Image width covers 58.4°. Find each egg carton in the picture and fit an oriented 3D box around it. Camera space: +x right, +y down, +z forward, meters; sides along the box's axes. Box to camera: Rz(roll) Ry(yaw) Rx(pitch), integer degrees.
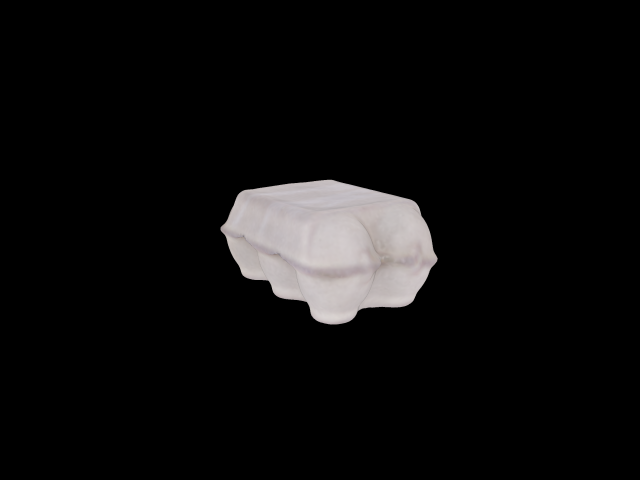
[{"bbox_3d":[0.004,0.001,0.400,0.107,0.069,0.149,-11,19,-34],"label":"egg carton"}]
